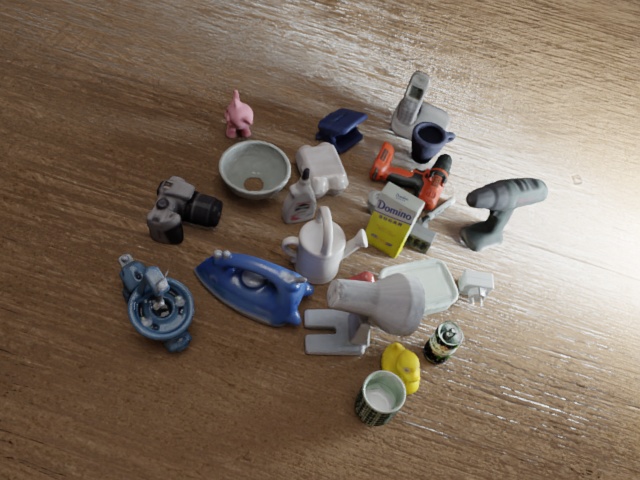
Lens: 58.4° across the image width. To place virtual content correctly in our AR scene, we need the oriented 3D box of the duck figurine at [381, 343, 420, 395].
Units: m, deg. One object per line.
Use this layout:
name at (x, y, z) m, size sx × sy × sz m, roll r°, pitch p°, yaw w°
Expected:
duck figurine at (0.167, 0.247, 1.138) m, size 0.078 × 0.086 × 0.104 m, roll -11°, pitch 59°, yaw -16°

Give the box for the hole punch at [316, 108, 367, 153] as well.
hole punch at (0.054, -0.296, 1.480) m, size 0.101 × 0.091 × 0.109 m, roll 40°, pitch 59°, yaw 17°

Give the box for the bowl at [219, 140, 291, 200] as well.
bowl at (-0.154, -0.153, 1.358) m, size 0.167 × 0.075 × 0.167 m, roll 5°, pitch 56°, yaw -7°

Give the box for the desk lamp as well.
desk lamp at (0.081, 0.144, 1.114) m, size 0.203 × 0.213 × 0.118 m, roll 1°, pitch 56°, yaw -9°

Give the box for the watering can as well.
watering can at (0.011, 0.002, 1.209) m, size 0.173 × 0.194 × 0.100 m, roll -19°, pitch 61°, yaw -21°

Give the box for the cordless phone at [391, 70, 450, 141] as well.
cordless phone at (0.274, -0.343, 1.492) m, size 0.147 × 0.185 × 0.094 m, roll 21°, pitch 56°, yaw 5°

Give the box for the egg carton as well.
egg carton at (0.002, -0.172, 1.401) m, size 0.107 × 0.069 × 0.150 m, roll -12°, pitch 59°, yaw -17°

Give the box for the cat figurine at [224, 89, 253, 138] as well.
cat figurine at (-0.203, -0.319, 1.434) m, size 0.067 × 0.118 × 0.127 m, roll -5°, pitch 57°, yaw -13°

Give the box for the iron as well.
iron at (-0.142, 0.074, 1.167) m, size 0.258 × 0.141 × 0.119 m, roll 20°, pitch 55°, yaw 4°

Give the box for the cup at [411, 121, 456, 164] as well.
cup at (0.285, -0.245, 1.483) m, size 0.118 × 0.095 × 0.091 m, roll -6°, pitch 58°, yaw -13°

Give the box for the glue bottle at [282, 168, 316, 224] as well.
glue bottle at (-0.041, -0.102, 1.283) m, size 0.078 × 0.173 × 0.037 m, roll -16°, pitch 60°, yaw -19°

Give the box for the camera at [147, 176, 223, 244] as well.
camera at (-0.292, -0.067, 1.260) m, size 0.137 × 0.101 × 0.143 m, roll 15°, pitch 55°, yaw 0°

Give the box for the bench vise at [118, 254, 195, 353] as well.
bench vise at (-0.326, 0.100, 1.070) m, size 0.207 × 0.220 × 0.122 m, roll 31°, pitch 57°, yaw 11°

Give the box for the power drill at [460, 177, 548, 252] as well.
power drill at (0.402, -0.063, 1.312) m, size 0.230 × 0.208 × 0.075 m, roll -18°, pitch 61°, yaw -20°

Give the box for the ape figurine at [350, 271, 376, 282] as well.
ape figurine at (0.091, 0.100, 1.220) m, size 0.078 × 0.092 × 0.076 m, roll -26°, pitch 64°, yaw -24°
